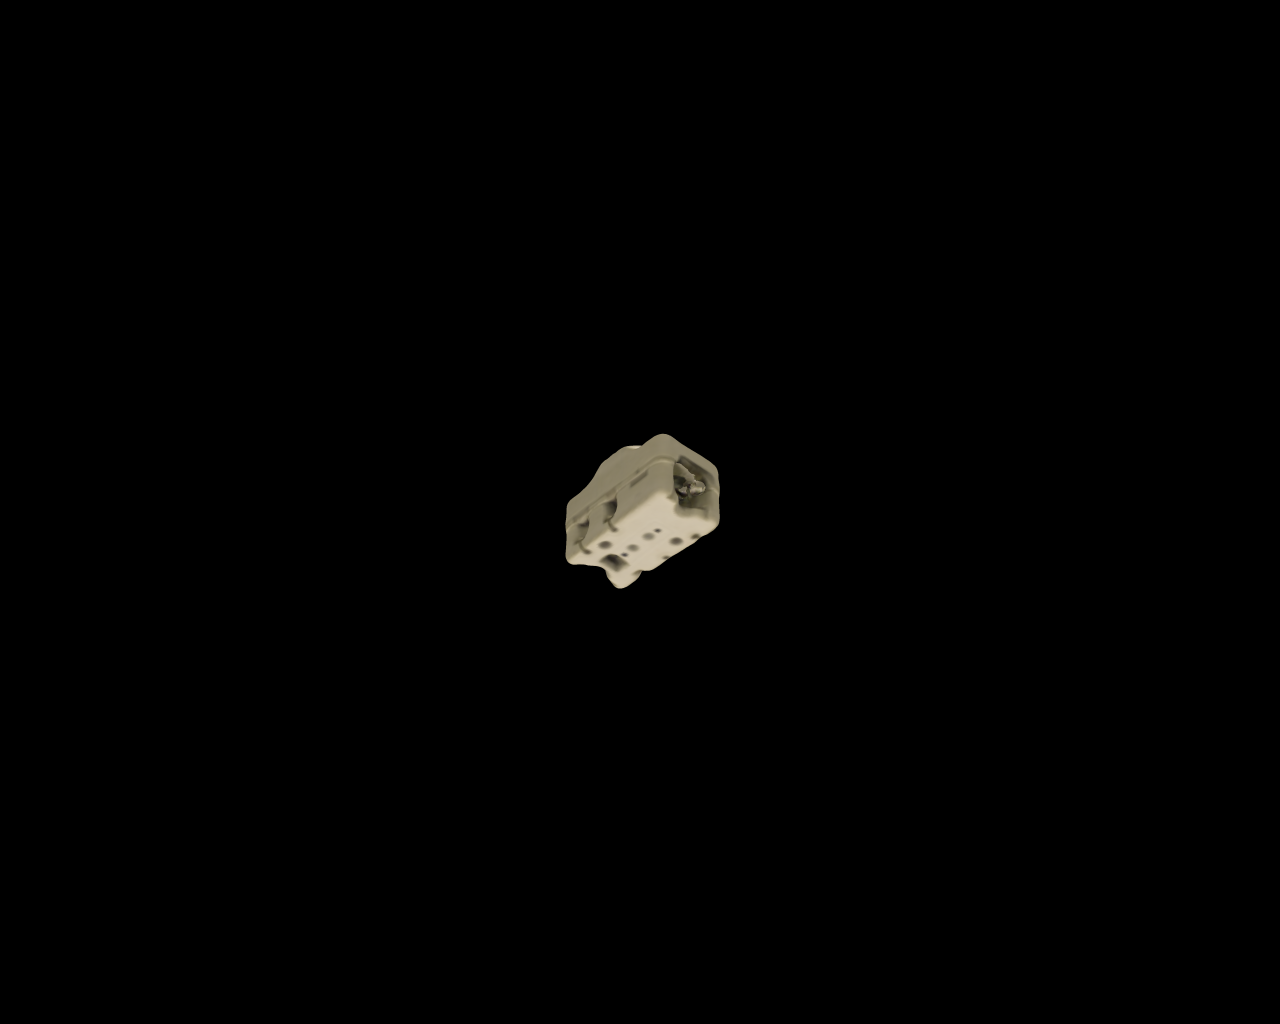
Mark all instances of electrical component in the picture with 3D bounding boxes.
[{"bbox_3d":[0.001,-0.003,0.650,0.050,0.056,0.089,30,-49,-31],"label":"electrical component"}]
